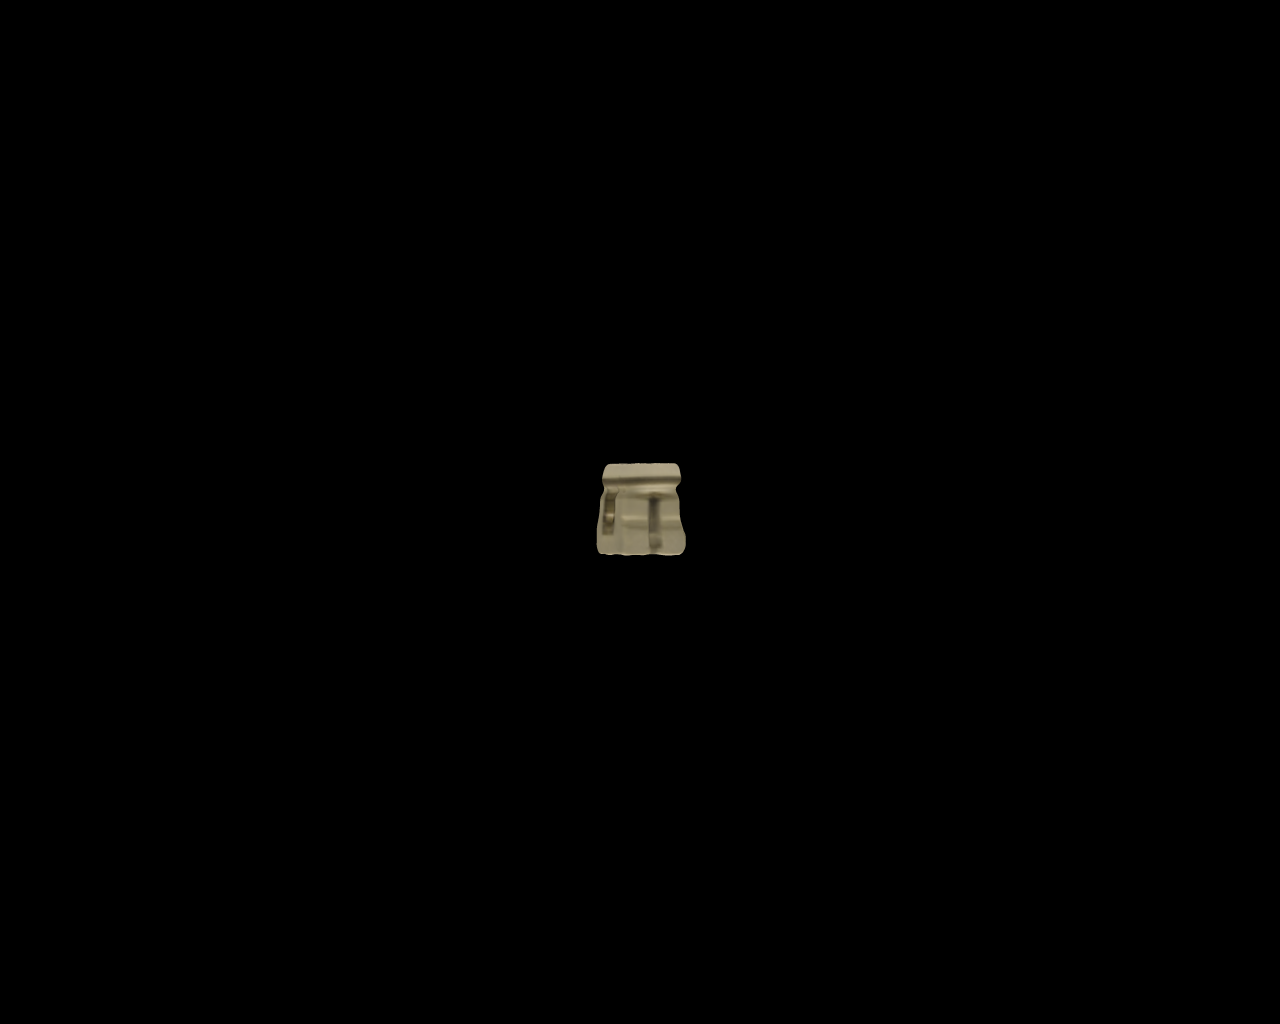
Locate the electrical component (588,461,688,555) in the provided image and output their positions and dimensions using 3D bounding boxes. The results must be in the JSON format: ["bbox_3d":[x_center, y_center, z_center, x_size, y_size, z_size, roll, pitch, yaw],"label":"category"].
[{"bbox_3d":[0.001,-0.003,0.650,0.066,0.055,0.048,0,0,-32],"label":"electrical component"}]
